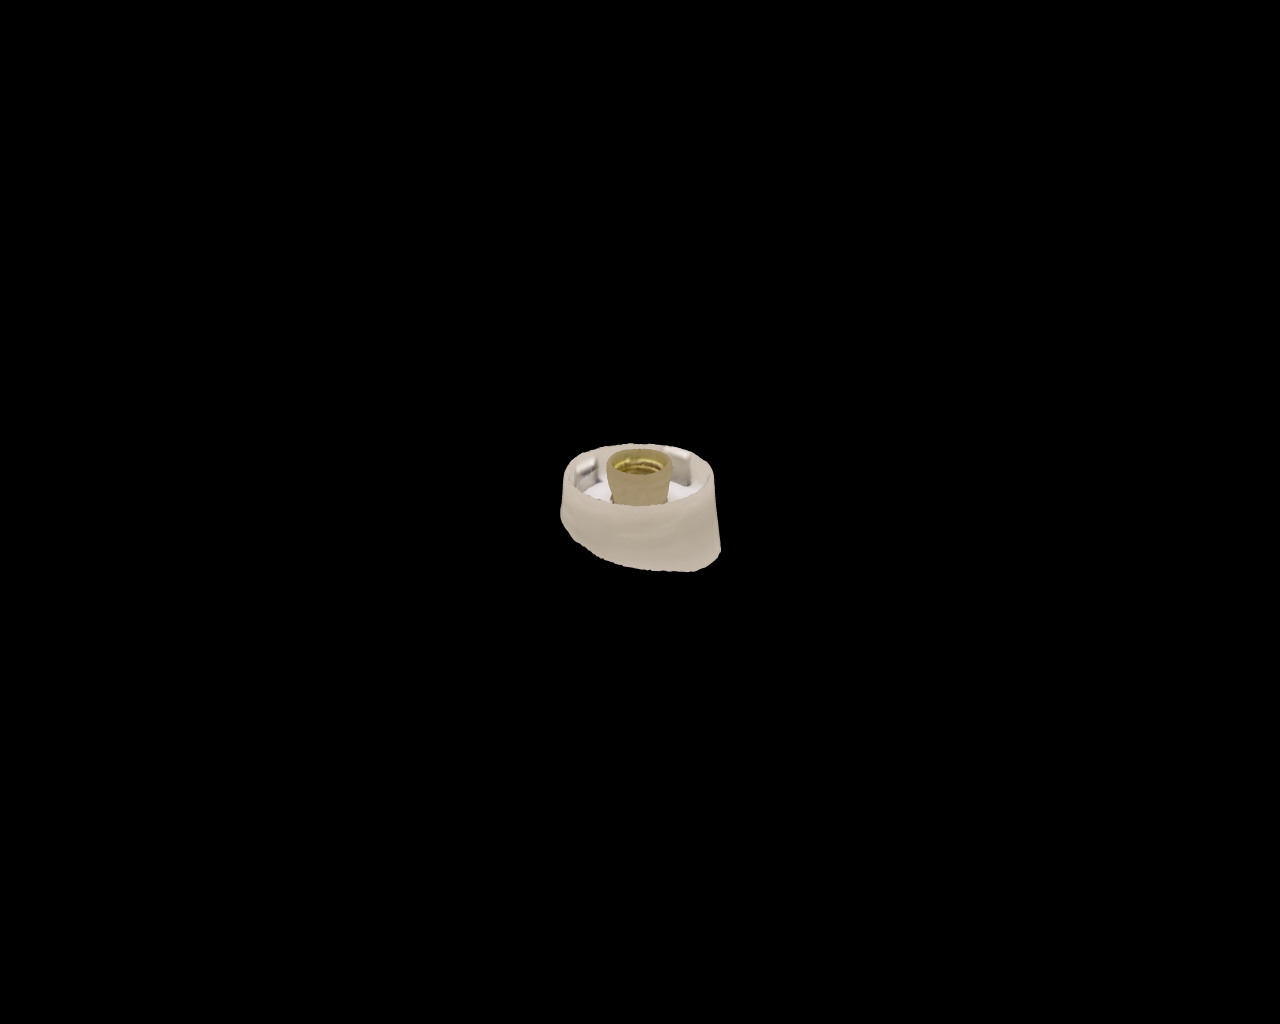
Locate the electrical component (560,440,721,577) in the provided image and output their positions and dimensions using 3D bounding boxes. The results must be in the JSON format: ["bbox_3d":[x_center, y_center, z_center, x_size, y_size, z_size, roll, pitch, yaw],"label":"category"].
[{"bbox_3d":[0.001,-0.003,0.650,0.099,0.064,0.099,0,26,0],"label":"electrical component"}]
